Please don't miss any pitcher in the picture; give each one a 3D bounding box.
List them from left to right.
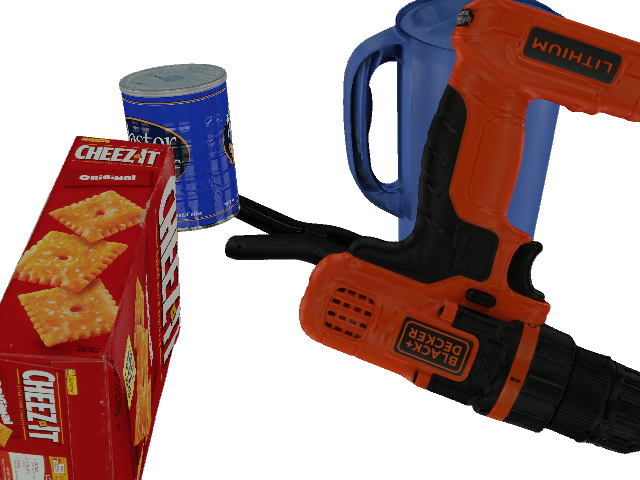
[{"bbox_3d":[0.110,-0.065,0.850,0.149,0.243,0.144,18,36,26],"label":"pitcher"}]

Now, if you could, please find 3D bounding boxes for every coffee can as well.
[{"bbox_3d":[-0.136,-0.092,1.042,0.103,0.140,0.103,-4,22,1],"label":"coffee can"}]

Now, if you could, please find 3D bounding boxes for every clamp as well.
[{"bbox_3d":[-0.015,0.005,1.170,0.210,0.036,0.164,16,19,-6],"label":"clamp"}]

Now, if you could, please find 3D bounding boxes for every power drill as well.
[{"bbox_3d":[0.101,-0.006,0.503,0.184,0.188,0.057,20,6,3],"label":"power drill"}]

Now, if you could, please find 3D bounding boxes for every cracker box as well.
[{"bbox_3d":[-0.131,0.061,0.634,0.072,0.164,0.213,5,34,0],"label":"cracker box"}]
